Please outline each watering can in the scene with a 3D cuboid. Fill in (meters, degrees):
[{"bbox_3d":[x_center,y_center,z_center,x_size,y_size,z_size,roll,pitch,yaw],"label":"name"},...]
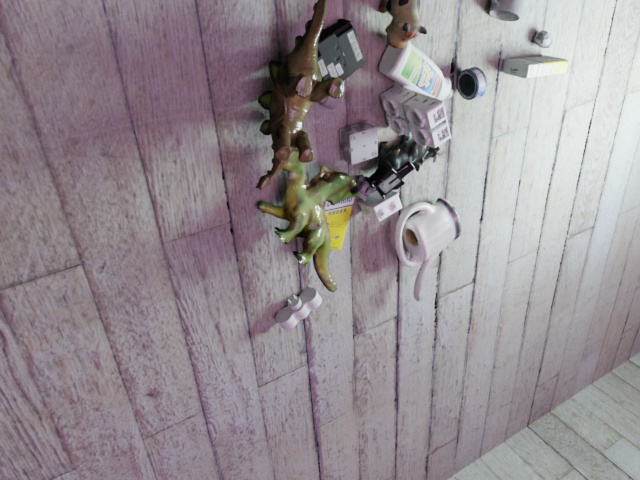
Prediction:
[{"bbox_3d":[0.332,0.015,1.584,0.226,0.340,0.105,-31,37,-17],"label":"watering can"}]

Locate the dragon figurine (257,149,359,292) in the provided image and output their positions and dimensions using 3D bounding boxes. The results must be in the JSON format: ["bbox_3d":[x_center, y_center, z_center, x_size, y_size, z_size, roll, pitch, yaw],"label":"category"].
[{"bbox_3d":[0.004,-0.065,1.291,0.403,0.243,0.124,50,-4,-34],"label":"dragon figurine"}]
